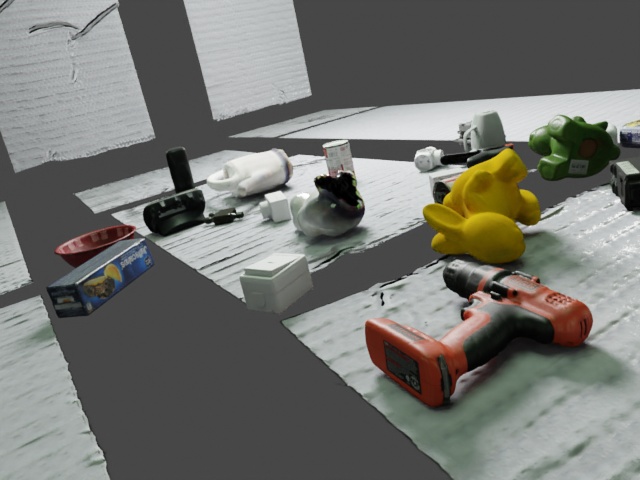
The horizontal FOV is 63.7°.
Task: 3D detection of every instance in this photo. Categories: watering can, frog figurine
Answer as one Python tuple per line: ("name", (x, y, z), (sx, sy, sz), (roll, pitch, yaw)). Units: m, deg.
("watering can", (-0.170, -0.165, 1.346), (0.226, 0.102, 0.350), (-19, 19, -21))
("frog figurine", (0.003, -0.048, 0.959), (0.156, 0.122, 0.140), (-44, 3, 41))
